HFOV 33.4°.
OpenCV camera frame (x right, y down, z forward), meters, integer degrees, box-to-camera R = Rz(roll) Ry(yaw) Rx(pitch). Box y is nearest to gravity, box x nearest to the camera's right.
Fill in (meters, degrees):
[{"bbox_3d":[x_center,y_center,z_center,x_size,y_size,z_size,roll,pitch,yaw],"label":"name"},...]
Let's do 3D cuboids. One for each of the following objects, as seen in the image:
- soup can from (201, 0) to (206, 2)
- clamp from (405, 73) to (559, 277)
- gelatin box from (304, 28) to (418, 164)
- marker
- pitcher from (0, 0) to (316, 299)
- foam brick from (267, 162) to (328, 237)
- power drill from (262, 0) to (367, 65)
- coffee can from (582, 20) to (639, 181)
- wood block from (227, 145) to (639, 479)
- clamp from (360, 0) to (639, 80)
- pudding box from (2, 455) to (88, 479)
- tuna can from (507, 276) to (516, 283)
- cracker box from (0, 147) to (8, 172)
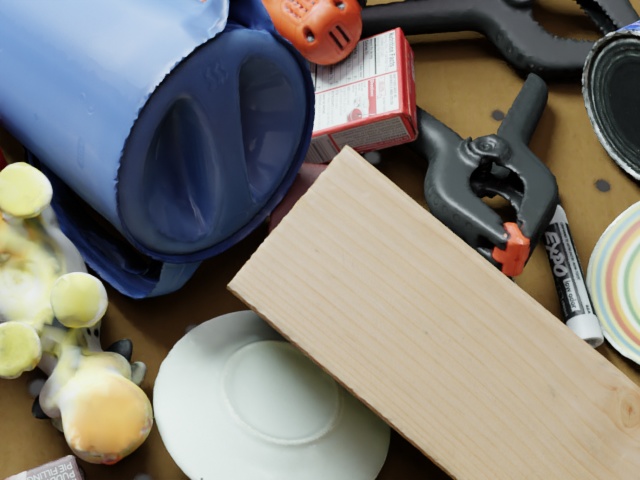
[{"bbox_3d":[-0.088,-0.138,0.694,0.068,0.068,0.102,-36,67,-21],"label":"soup can"},{"bbox_3d":[0.089,-0.048,0.655,0.120,0.039,0.171,-3,42,5],"label":"clamp"},{"bbox_3d":[0.016,-0.087,0.670,0.089,0.030,0.073,-13,51,19],"label":"gelatin box"},{"bbox_3d":[0.147,0.009,0.649,0.020,0.020,0.121,-5,60,-6],"label":"marker"},{"bbox_3d":[-0.132,-0.088,0.615,0.243,0.145,0.149,33,73,34],"label":"pitcher"},{"bbox_3d":[-0.004,0.001,0.627,0.051,0.053,0.078,7,59,1],"label":"foam brick"},{"bbox_3d":[0.010,-0.218,0.704,0.187,0.057,0.185,-47,51,3],"label":"power drill"},{"bbox_3d":[0.252,-0.107,0.669,0.140,0.103,0.103,-26,65,-21],"label":"coffee can"},{"bbox_3d":[0.063,0.056,0.536,0.206,0.090,0.091,40,88,2],"label":"wood block"},{"bbox_3d":[0.123,-0.162,0.724,0.210,0.036,0.164,34,82,3],"label":"clamp"},{"bbox_3d":[-0.160,0.170,0.528,0.113,0.039,0.090,-20,64,-13],"label":"pudding box"},{"bbox_3d":[0.074,0.046,0.616,0.086,0.034,0.086,2,60,-3],"label":"tuna can"},{"bbox_3d":[-0.274,-0.019,0.560,0.213,0.164,0.072,-38,67,-22],"label":"cracker box"}]
